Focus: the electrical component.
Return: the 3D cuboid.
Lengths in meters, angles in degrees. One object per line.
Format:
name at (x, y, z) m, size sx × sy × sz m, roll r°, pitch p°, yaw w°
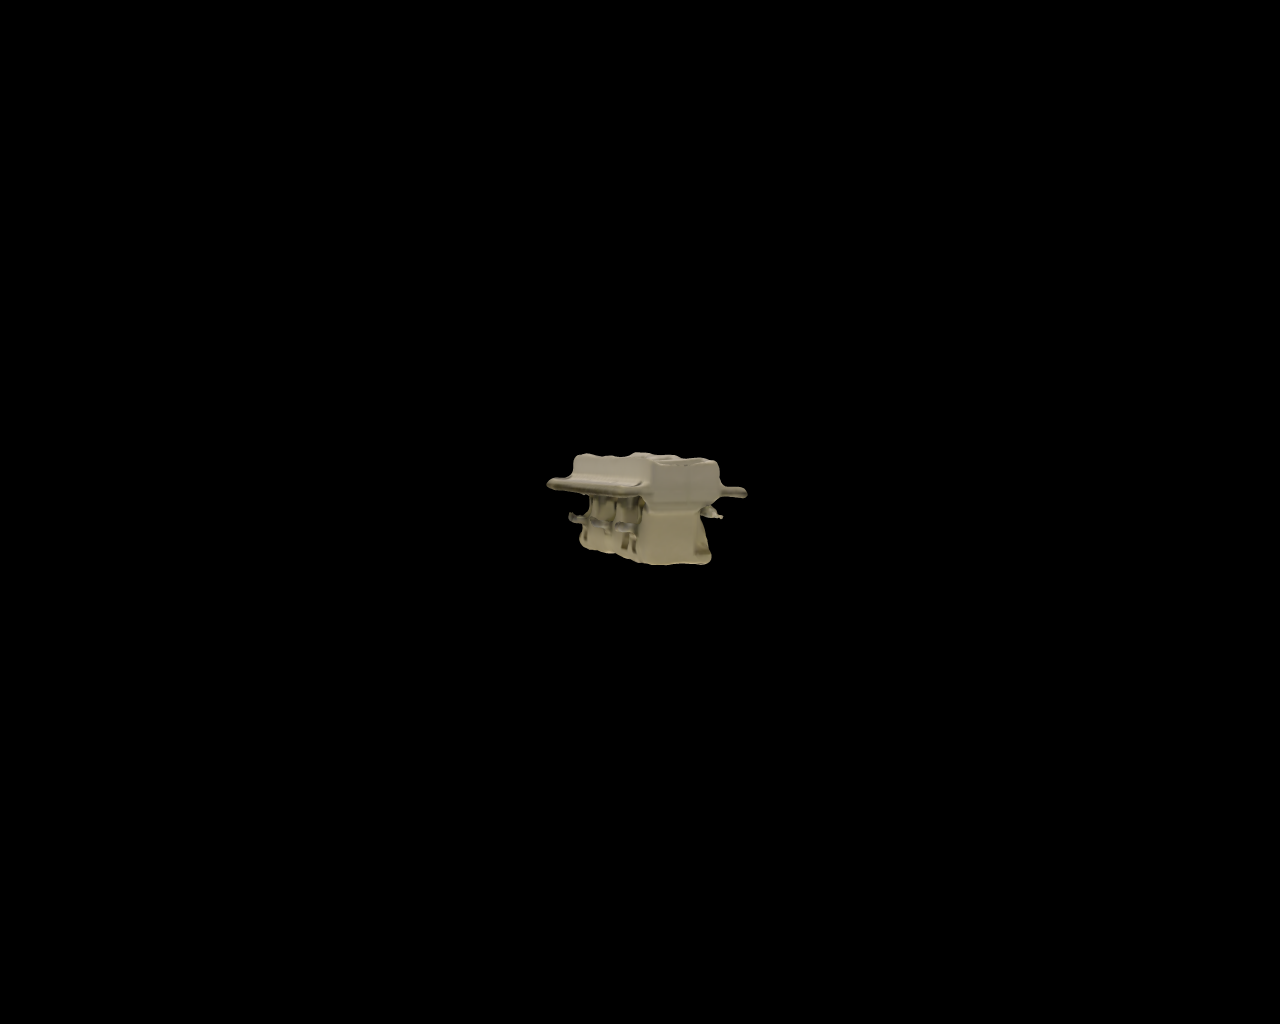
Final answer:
electrical component at (0.001, -0.003, 0.650) m, size 0.079 × 0.063 × 0.121 m, roll -2°, pitch 5°, yaw -24°
